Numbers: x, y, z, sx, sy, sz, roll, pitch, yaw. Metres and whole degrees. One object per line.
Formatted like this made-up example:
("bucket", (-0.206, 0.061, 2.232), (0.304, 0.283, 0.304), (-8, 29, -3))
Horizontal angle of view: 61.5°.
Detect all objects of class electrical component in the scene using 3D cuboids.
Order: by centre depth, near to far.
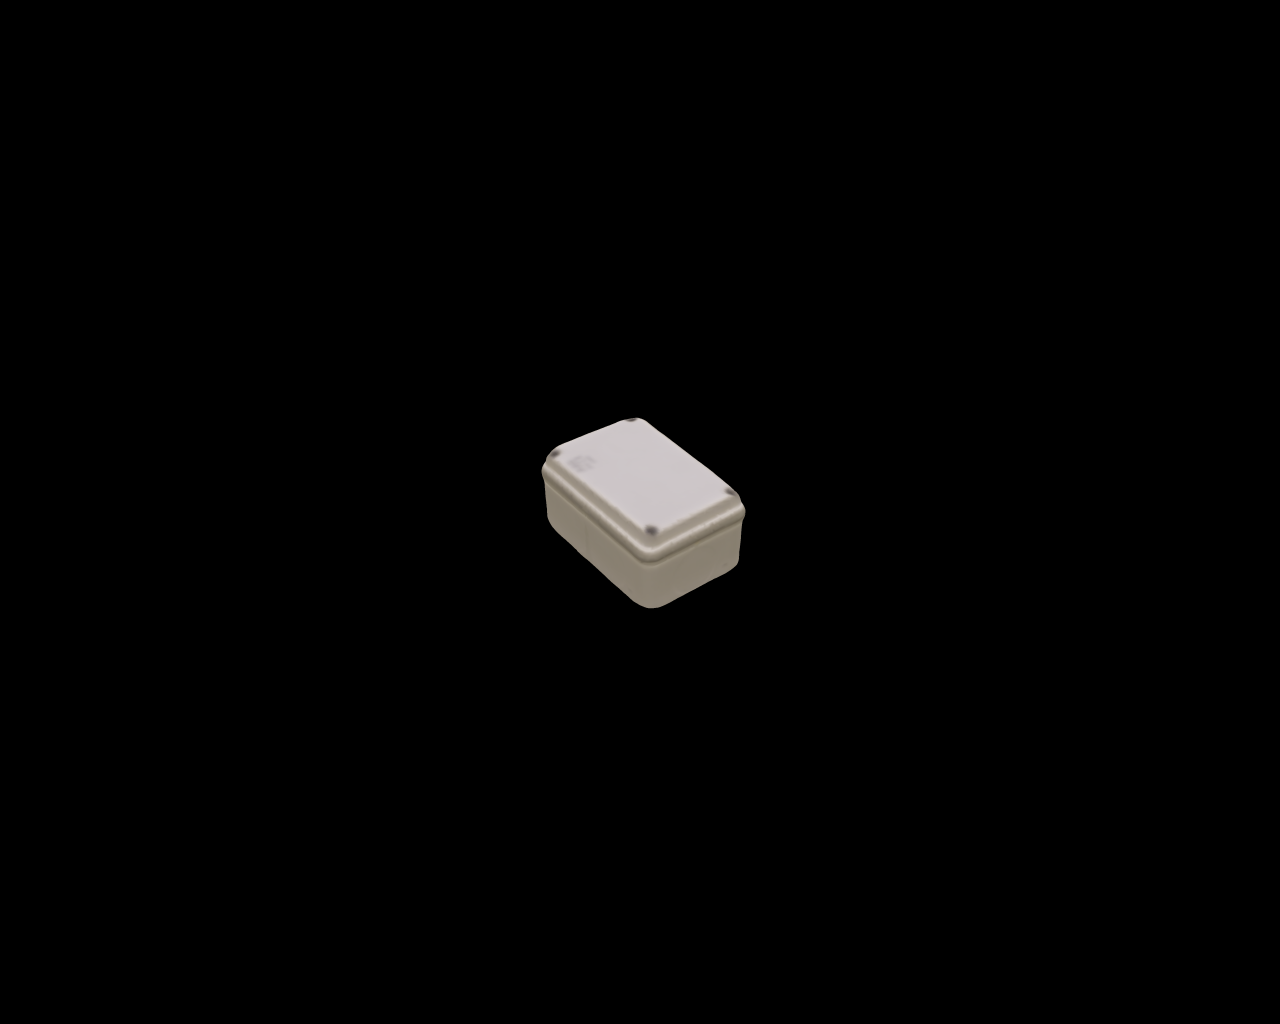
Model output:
("electrical component", (0.001, -0.003, 0.650), (0.078, 0.057, 0.113), (-25, 45, -28))
